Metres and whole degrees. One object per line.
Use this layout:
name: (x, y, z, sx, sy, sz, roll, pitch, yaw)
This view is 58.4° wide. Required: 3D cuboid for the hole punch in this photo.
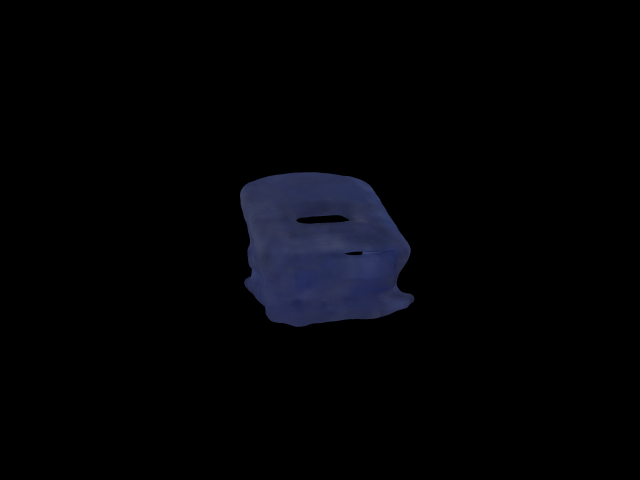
hole punch: (0.004, 0.001, 0.400, 0.109, 0.091, 0.101, -4, 12, -19)
